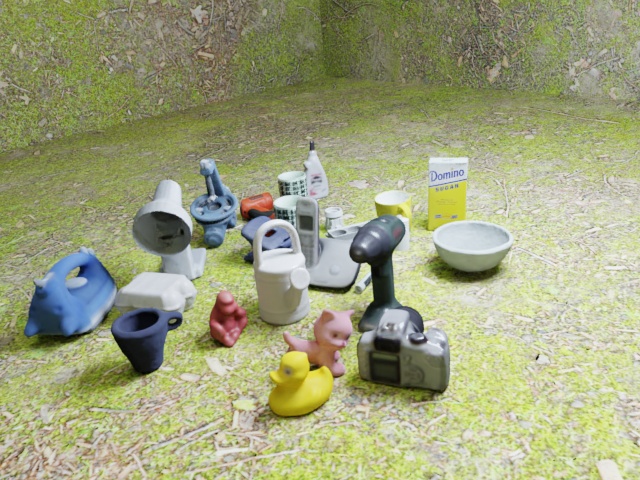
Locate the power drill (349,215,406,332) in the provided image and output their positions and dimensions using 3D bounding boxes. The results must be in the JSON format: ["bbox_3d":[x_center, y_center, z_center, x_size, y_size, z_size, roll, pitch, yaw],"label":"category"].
[{"bbox_3d":[0.106,0.058,1.022,0.075,0.209,0.230,4,26,19],"label":"power drill"}]

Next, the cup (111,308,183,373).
[{"bbox_3d":[-0.289,0.174,0.984,0.118,0.095,0.091,-15,26,-21],"label":"cup"}]

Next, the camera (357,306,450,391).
[{"bbox_3d":[0.142,0.158,0.925,0.142,0.101,0.137,4,26,19],"label":"camera"}]

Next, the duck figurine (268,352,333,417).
[{"bbox_3d":[-0.031,0.208,0.867,0.105,0.086,0.077,-15,26,-21],"label":"duck figurine"}]

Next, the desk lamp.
[{"bbox_3d":[-0.327,-0.013,1.257,0.118,0.214,0.203,-7,24,-4],"label":"desk lamp"}]

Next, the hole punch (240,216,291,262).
[{"bbox_3d":[-0.119,-0.001,1.340,0.100,0.091,0.109,8,28,27],"label":"hole punch"}]

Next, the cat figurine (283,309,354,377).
[{"bbox_3d":[0.000,0.159,0.929,0.128,0.118,0.067,-9,25,-9],"label":"cat figurine"}]

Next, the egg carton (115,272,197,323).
[{"bbox_3d":[-0.328,0.115,1.151,0.150,0.069,0.107,2,25,16],"label":"egg carton"}]

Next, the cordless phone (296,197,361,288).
[{"bbox_3d":[0.011,0.004,1.188,0.147,0.185,0.094,5,26,22],"label":"cordless phone"}]

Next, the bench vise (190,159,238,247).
[{"bbox_3d":[-0.278,-0.115,1.466,0.121,0.220,0.207,-11,25,-12],"label":"bench vise"}]

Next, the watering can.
[{"bbox_3d":[-0.071,0.055,1.080,0.172,0.194,0.101,15,31,37],"label":"watering can"}]

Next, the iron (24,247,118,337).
[{"bbox_3d":[-0.492,0.088,1.155,0.118,0.141,0.258,-2,25,7],"label":"iron"}]

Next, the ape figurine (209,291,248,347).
[{"bbox_3d":[-0.171,0.137,1.045,0.078,0.092,0.075,-19,28,-27],"label":"ape figurine"}]

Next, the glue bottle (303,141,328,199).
[{"bbox_3d":[-0.018,-0.204,1.668,0.078,0.173,0.037,-16,26,-22],"label":"glue bottle"}]

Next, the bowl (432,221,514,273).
[{"bbox_3d":[0.323,0.023,1.220,0.167,0.075,0.167,-4,24,2],"label":"bowl"}]
